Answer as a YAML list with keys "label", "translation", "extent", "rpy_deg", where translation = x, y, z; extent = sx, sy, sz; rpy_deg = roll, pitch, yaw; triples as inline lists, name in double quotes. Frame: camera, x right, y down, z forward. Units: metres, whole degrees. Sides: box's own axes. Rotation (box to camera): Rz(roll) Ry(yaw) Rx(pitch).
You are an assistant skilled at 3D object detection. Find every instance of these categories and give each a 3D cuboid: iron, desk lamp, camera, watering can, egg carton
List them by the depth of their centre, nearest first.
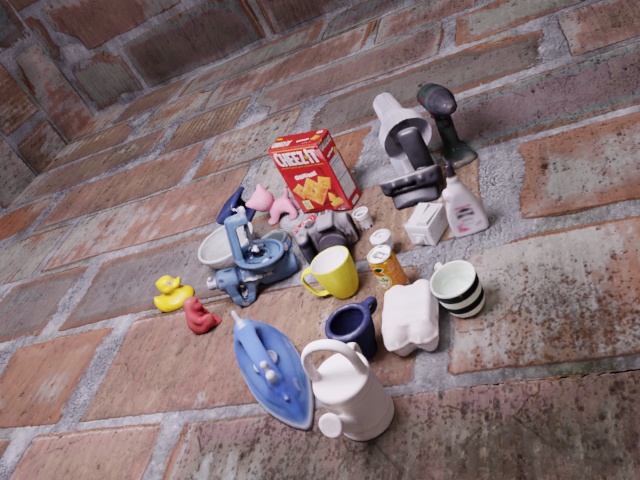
- label: "watering can"
  translation: [0.040, 0.233, 0.913]
  extent: [0.101, 0.194, 0.172]
  rpy_deg: [-27, 33, 6]
- label: "egg carton"
  translation: [0.168, 0.140, 1.051]
  extent: [0.107, 0.070, 0.150]
  rpy_deg: [-16, 36, 22]
- label: "iron"
  translation: [-0.097, 0.233, 1.070]
  extent: [0.119, 0.142, 0.257]
  rpy_deg: [-36, 33, -8]
- label: "camera"
  translation: [0.012, 0.005, 1.327]
  extent: [0.143, 0.101, 0.136]
  rpy_deg: [-21, 34, 15]
- label: "desk lamp"
  translation: [0.203, -0.250, 1.411]
  extent: [0.118, 0.214, 0.203]
  rpy_deg: [-28, 33, 5]

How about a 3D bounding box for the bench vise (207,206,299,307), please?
- label: "bench vise"
  translation: [-0.176, 0.042, 1.317]
  extent: [0.208, 0.220, 0.121]
  rpy_deg: [-41, 34, -15]

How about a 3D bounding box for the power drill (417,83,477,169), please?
- label: "power drill"
  translation: [0.305, -0.282, 1.378]
  extent: [0.075, 0.209, 0.229]
  rpy_deg: [-27, 33, 6]

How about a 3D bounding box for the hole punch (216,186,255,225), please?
- label: "hole punch"
  translation: [-0.256, -0.091, 1.677]
  extent: [0.100, 0.091, 0.109]
  rpy_deg: [-12, 37, 26]

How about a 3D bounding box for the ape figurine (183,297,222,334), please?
- label: "ape figurine"
  translation: [-0.289, 0.171, 1.351]
  extent: [0.076, 0.092, 0.077]
  rpy_deg: [-30, 33, 2]

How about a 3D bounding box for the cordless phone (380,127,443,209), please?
- label: "cordless phone"
  translation: [0.199, -0.176, 1.342]
  extent: [0.147, 0.185, 0.094]
  rpy_deg: [-18, 35, 19]

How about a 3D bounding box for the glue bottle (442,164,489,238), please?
- label: "glue bottle"
  translation: [0.284, -0.084, 1.162]
  extent: [0.078, 0.173, 0.037]
  rpy_deg: [-21, 34, 14]

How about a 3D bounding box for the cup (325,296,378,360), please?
- label: "cup"
  translation: [0.076, 0.169, 1.062]
  extent: [0.118, 0.095, 0.091]
  rpy_deg: [-44, 35, -20]

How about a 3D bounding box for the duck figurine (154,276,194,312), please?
- label: "duck figurine"
  translation: [-0.393, 0.133, 1.491]
  extent: [0.104, 0.086, 0.077]
  rpy_deg: [-26, 33, 7]

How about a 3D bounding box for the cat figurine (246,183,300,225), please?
- label: "cat figurine"
  translation: [-0.133, -0.106, 1.575]
  extent: [0.127, 0.118, 0.067]
  rpy_deg: [-16, 36, 22]

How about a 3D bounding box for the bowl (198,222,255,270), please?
- label: "bowl"
  translation: [-0.234, 0.026, 1.519]
  extent: [0.167, 0.075, 0.167]
  rpy_deg: [-21, 34, 15]
